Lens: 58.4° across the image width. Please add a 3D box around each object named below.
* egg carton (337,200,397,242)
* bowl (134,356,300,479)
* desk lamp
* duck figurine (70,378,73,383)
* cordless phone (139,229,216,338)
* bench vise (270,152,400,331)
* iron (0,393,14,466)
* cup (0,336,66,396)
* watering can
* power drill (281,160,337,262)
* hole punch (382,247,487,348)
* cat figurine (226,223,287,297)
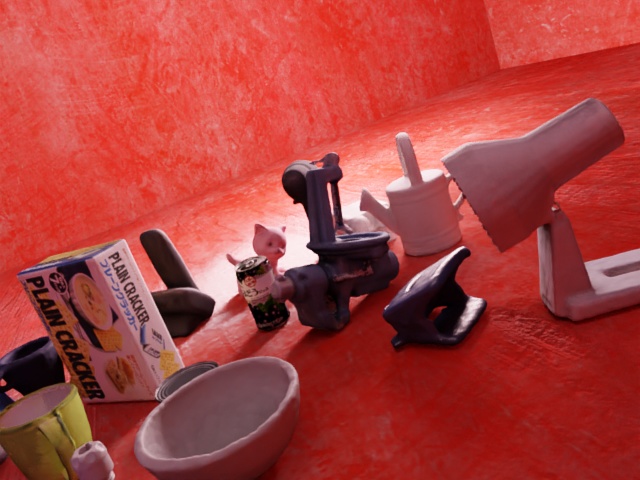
[{"bbox_3d":[0.084,-0.030,1.087,0.107,0.069,0.150,-24,16,-14],"label":"egg carton"},{"bbox_3d":[-0.088,0.190,0.558,0.167,0.075,0.167,-19,16,6],"label":"bowl"},{"bbox_3d":[0.253,-0.029,0.613,0.203,0.214,0.118,-17,16,9],"label":"desk lamp"},{"bbox_3d":[-0.361,0.178,0.908,0.077,0.086,0.105,-8,20,36],"label":"duck figurine"},{"bbox_3d":[-0.276,0.070,0.979,0.147,0.185,0.094,-12,18,25],"label":"cordless phone"},{"bbox_3d":[0.017,0.001,0.788,0.121,0.220,0.208,-9,19,34],"label":"bench vise"},{"bbox_3d":[-0.495,0.234,0.783,0.119,0.141,0.258,-22,16,-7],"label":"iron"},{"bbox_3d":[-0.432,0.213,0.863,0.091,0.095,0.118,-14,17,21],"label":"cup"},{"bbox_3d":[0.151,-0.077,0.933,0.173,0.194,0.100,-24,17,-13],"label":"watering can"},{"bbox_3d":[-0.005,-0.042,0.978,0.075,0.209,0.229,-18,16,6],"label":"power drill"},{"bbox_3d":[0.128,0.066,0.676,0.100,0.091,0.109,-6,21,40],"label":"hole punch"},{"bbox_3d":[-0.108,0.026,1.046,0.128,0.118,0.067,-23,16,-9],"label":"cat figurine"}]
